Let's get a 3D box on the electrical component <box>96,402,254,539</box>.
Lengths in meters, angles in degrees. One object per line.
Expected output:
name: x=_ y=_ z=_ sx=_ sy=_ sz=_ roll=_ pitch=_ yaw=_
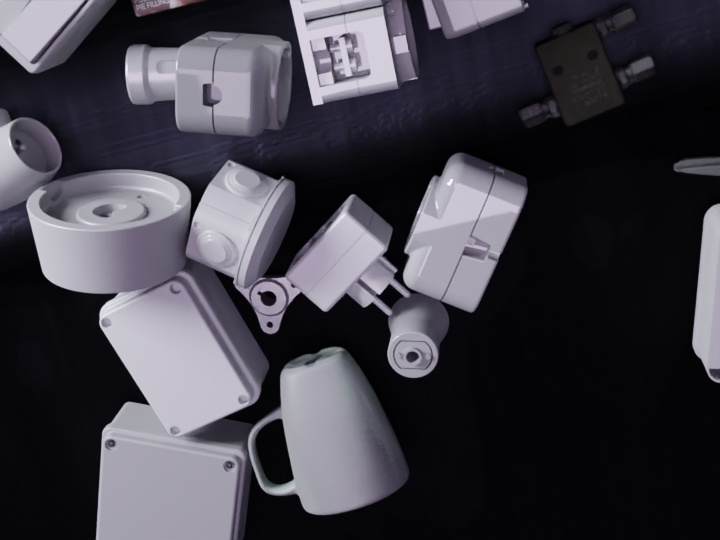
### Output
electrical component: x=-0.141 y=0.167 z=0.824 sx=0.109 sy=0.056 sz=0.108 roll=10 pitch=110 yaw=4

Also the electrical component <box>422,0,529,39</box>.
electrical component: x=0.060 y=-0.197 z=0.666 sx=0.061 sy=0.061 sz=0.096 roll=-19 pitch=106 yaw=13

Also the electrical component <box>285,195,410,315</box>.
electrical component: x=0.000 y=0.000 z=0.751 sx=0.077 sy=0.047 sz=0.065 roll=41 pitch=109 yaw=-8

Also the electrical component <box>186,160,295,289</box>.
electrical component: x=-0.080 y=-0.032 z=0.734 sx=0.051 sy=0.080 sz=0.080 roll=24 pitch=111 yaw=4

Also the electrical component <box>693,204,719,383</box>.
electrical component: x=0.269 y=0.015 z=0.718 sx=0.078 sy=0.057 sz=0.113 roll=1 pitch=110 yaw=7

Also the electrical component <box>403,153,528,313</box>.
electrical component: x=0.067 y=-0.027 z=0.730 sx=0.059 sy=0.053 sz=0.095 roll=22 pitch=111 yaw=-1

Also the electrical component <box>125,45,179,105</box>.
electrical component: x=-0.131 y=-0.132 z=0.725 sx=0.046 sy=0.040 sz=0.040 roll=-1 pitch=110 yaw=2

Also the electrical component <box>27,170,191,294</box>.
electrical component: x=-0.169 y=-0.022 z=0.736 sx=0.108 sy=0.108 sz=0.060 roll=4 pitch=116 yaw=6

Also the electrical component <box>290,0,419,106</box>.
electrical component: x=-0.008 y=-0.188 z=0.663 sx=0.062 sy=0.089 sz=0.150 roll=-9 pitch=108 yaw=10

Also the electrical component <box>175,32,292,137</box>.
electrical component: x=-0.078 y=-0.120 z=0.692 sx=0.059 sy=0.095 sz=0.053 roll=5 pitch=110 yaw=5

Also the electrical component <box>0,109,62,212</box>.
electrical component: x=-0.257 y=-0.086 z=0.752 sx=0.077 sy=0.043 sz=0.079 roll=-26 pitch=84 yaw=30

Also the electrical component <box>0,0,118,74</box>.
electrical component: x=-0.201 y=-0.184 z=0.703 sx=0.062 sy=0.061 sz=0.096 roll=44 pitch=109 yaw=-9

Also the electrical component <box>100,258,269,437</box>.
electrical component: x=-0.127 y=0.055 z=0.782 sx=0.078 sy=0.057 sz=0.113 roll=-25 pitch=105 yaw=15

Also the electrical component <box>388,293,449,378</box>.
electrical component: x=0.039 y=0.048 z=0.754 sx=0.044 sy=0.065 sz=0.044 roll=2 pitch=110 yaw=6
